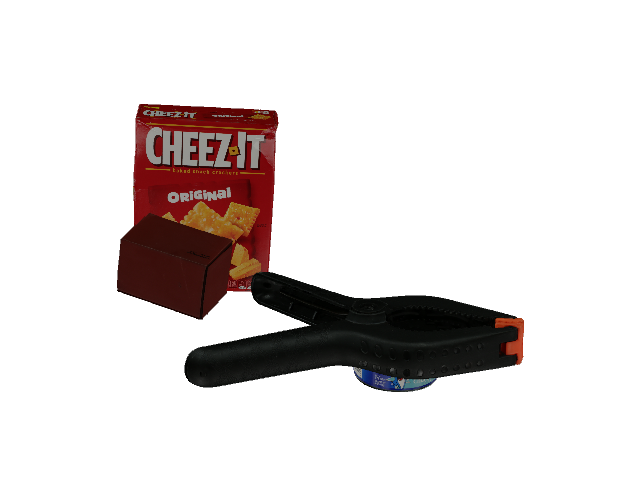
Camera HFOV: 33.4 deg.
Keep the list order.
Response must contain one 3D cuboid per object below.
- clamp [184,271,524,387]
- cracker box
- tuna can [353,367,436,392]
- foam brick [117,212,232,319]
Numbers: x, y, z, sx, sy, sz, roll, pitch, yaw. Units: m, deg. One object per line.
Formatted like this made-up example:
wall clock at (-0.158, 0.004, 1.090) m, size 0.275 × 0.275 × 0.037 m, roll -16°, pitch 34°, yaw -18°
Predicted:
clamp at (0.028, 0.057, 0.713) m, size 0.210 × 0.036 × 0.164 m, roll 0°, pitch 19°, yaw 6°
cracker box at (-0.137, -0.047, 1.263) m, size 0.164 × 0.214 × 0.072 m, roll 2°, pitch 22°, yaw -6°
tuna can at (0.075, 0.117, 1.052) m, size 0.086 × 0.034 × 0.086 m, roll 1°, pitch 19°, yaw 0°
foam brick at (-0.118, 0.020, 0.860) m, size 0.078 × 0.051 × 0.053 m, roll 18°, pitch 30°, yaw 14°
